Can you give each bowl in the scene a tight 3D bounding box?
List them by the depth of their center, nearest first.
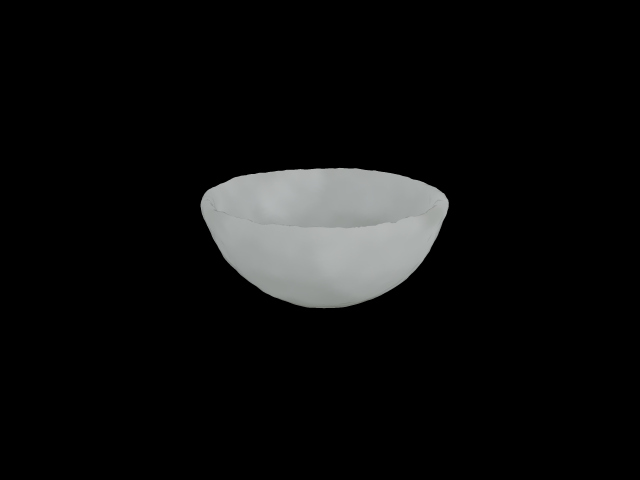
[{"bbox_3d":[0.004,0.001,0.400,0.167,0.075,0.167,0,19,0],"label":"bowl"}]
